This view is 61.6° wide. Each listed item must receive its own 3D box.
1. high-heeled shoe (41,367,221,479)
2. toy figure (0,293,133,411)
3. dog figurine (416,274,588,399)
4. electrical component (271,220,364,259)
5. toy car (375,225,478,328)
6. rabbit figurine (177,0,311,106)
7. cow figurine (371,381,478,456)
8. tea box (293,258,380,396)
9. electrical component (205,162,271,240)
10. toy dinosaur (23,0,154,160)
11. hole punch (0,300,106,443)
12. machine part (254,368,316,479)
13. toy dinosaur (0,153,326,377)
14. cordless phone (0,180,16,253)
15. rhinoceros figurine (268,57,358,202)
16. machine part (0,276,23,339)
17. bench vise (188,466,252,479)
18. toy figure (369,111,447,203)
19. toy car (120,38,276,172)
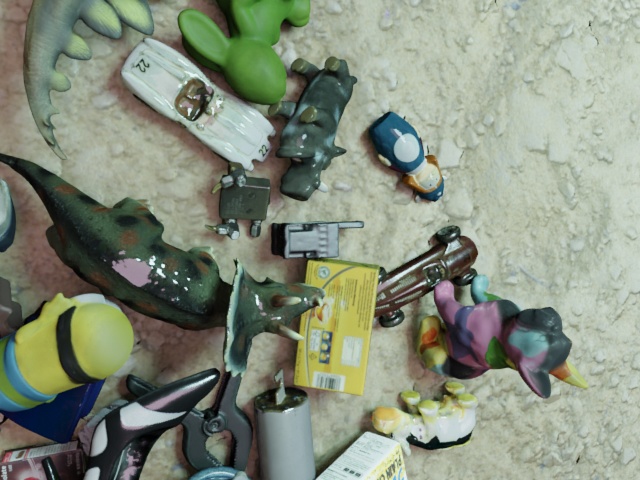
[{"bbox_3d":[-0.190,0.251,0.570,0.249,0.086,0.145,-31,80,4],"label":"high-heeled shoe"},{"bbox_3d":[-0.274,0.122,0.545,0.180,0.082,0.089,-29,77,2],"label":"toy figure"},{"bbox_3d":[0.238,0.149,0.719,0.108,0.219,0.191,1,116,-27],"label":"dog figurine"},{"bbox_3d":[-0.001,-0.002,0.720,0.119,0.075,0.047,-1,95,-22],"label":"electrical component"},{"bbox_3d":[0.149,0.054,0.790,0.202,0.053,0.089,-27,107,-17],"label":"toy car"},{"bbox_3d":[-0.086,-0.247,0.636,0.159,0.121,0.170,0,88,-9],"label":"rabbit figurine"},{"bbox_3d":[0.155,0.278,0.807,0.167,0.068,0.098,-6,103,-18],"label":"cow figurine"},{"bbox_3d":[0.023,0.112,0.724,0.098,0.068,0.169,9,92,7],"label":"tea box"},{"bbox_3d":[-0.102,-0.046,0.678,0.078,0.045,0.102,10,123,-16],"label":"electrical component"},{"bbox_3d":[-0.243,-0.326,0.573,0.198,0.105,0.471,22,86,-13],"label":"toy dinosaur"},{"bbox_3d":[-0.309,0.158,0.620,0.116,0.092,0.142,24,91,-16],"label":"hole punch"},{"bbox_3d":[-0.045,0.293,0.730,0.079,0.079,0.243,-8,97,-19],"label":"machine part"},{"bbox_3d":[-0.189,0.027,0.593,0.404,0.192,0.131,29,83,-21],"label":"toy dinosaur"},{"bbox_3d":[-0.414,-0.063,0.565,0.147,0.089,0.184,-14,96,-17],"label":"cordless phone"},{"bbox_3d":[-0.010,-0.144,0.695,0.112,0.073,0.190,40,64,-56],"label":"rhinoceros figurine"},{"bbox_3d":[-0.404,0.090,0.550,0.179,0.056,0.179,-16,137,-16],"label":"machine part"},{"bbox_3d":[-0.152,0.327,0.632,0.223,0.129,0.240,13,135,-20],"label":"bench vise"},{"bbox_3d":[0.130,-0.111,0.766,0.064,0.058,0.154,-33,111,27],"label":"toy figure"},{"bbox_3d":[-0.145,-0.162,0.661,0.201,0.056,0.073,34,83,-19],"label":"toy car"}]
